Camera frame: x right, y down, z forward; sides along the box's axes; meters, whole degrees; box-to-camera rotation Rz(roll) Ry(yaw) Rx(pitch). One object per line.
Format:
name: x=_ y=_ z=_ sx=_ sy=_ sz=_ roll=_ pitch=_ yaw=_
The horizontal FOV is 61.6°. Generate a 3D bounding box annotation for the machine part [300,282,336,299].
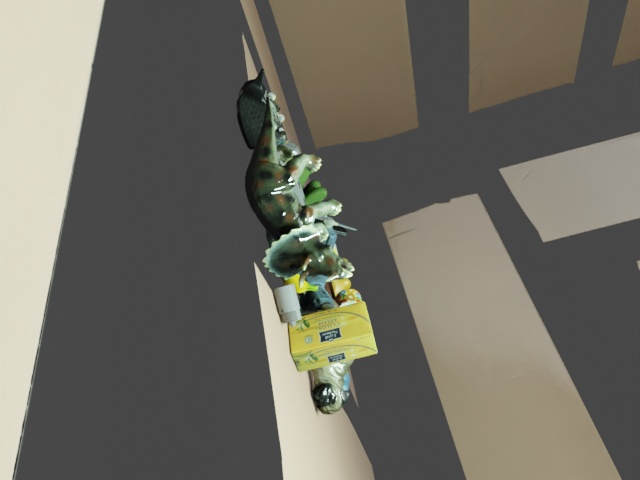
machine part: x=0.000 y=0.172 z=1.543 sx=0.201 sy=0.087 sz=0.201 roll=64 pitch=13 yaw=-74

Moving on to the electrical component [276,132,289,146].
electrical component: x=-0.121 y=-0.245 z=1.367 sx=0.045 sy=0.078 sz=0.102 roll=35 pitch=17 yaw=-25

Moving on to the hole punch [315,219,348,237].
hole punch: x=-0.003 y=-0.004 z=1.384 sx=0.142 sy=0.116 sz=0.092 roll=-121 pitch=-132 yaw=-69

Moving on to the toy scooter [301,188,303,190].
toy scooter: x=-0.076 y=-0.116 z=1.672 sx=0.135 sy=0.075 sz=0.184 roll=69 pitch=2 yaw=-70

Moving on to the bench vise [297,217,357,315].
bench vise: x=-0.006 y=0.068 z=1.252 sx=0.224 sy=0.129 sz=0.240 roll=-115 pitch=-139 yaw=-65

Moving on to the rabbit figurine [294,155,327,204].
rabbit figurine: x=-0.070 y=-0.131 z=1.392 sx=0.121 sy=0.159 sz=0.170 roll=-118 pitch=-155 yaw=-58

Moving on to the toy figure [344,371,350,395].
toy figure: x=0.030 y=0.328 z=1.411 sx=0.089 sy=0.082 sz=0.180 roll=94 pitch=-21 yaw=-70

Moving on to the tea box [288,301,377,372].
tea box: x=0.024 y=0.199 z=1.113 sx=0.098 sy=0.170 sz=0.068 roll=-103 pitch=178 yaw=-53

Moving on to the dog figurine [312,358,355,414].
dog figurine: x=0.050 y=0.285 z=1.233 sx=0.190 sy=0.172 sz=0.121 roll=69 pitch=12 yaw=21

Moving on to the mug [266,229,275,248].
mug: x=-0.074 y=0.010 z=1.139 sx=0.109 sy=0.081 sz=0.107 roll=43 pitch=35 yaw=-49

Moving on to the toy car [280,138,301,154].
toy car: x=-0.099 y=-0.216 z=1.475 sx=0.109 sy=0.103 sz=0.161 roll=-91 pitch=164 yaw=-72

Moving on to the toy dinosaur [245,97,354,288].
toy dinosaur: x=-0.077 y=-0.083 z=1.057 sx=0.192 sy=0.131 sz=0.404 roll=-27 pitch=84 yaw=-44

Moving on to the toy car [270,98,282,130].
toy car: x=-0.140 y=-0.302 z=1.350 sx=0.056 sy=0.073 sz=0.202 roll=38 pitch=22 yaw=-26

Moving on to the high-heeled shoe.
high-heeled shoe: x=-0.163 y=-0.286 z=1.254 sx=0.145 sy=0.086 sz=0.249 roll=132 pitch=-31 yaw=-57

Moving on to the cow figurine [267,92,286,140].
cow figurine: x=-0.142 y=-0.339 z=1.584 sx=0.098 sy=0.068 sz=0.167 roll=-94 pitch=166 yaw=-45

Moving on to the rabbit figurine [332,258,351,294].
rabbit figurine: x=0.015 y=0.119 z=1.698 sx=0.173 sy=0.162 sz=0.122 roll=52 pitch=28 yaw=-32
